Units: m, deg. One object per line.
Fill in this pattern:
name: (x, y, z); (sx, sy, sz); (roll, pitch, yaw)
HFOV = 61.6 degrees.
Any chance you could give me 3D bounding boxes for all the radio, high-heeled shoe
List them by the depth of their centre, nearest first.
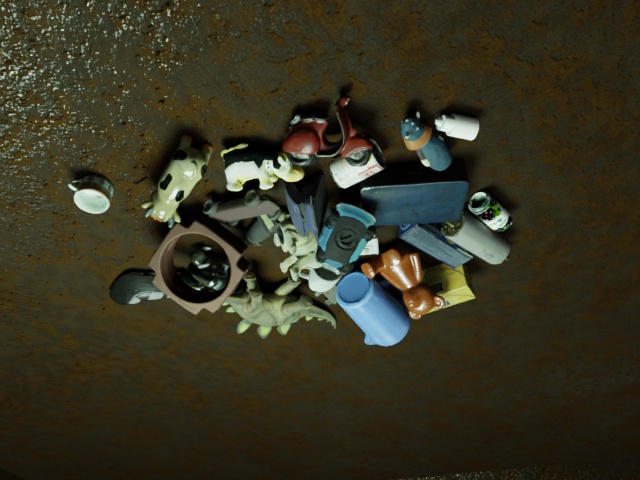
radio: (0.204, -0.101, 1.187); (0.230, 0.073, 0.131); (-2, 139, 5)
high-heeled shoe: (-0.455, 0.130, 1.474); (0.249, 0.086, 0.145); (-10, 171, 36)

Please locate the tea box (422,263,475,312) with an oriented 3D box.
tea box: (0.313, 0.125, 1.423); (0.170, 0.098, 0.068); (-22, 135, 21)

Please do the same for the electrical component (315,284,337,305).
electrical component: (0.044, 0.141, 1.484); (0.078, 0.045, 0.102); (42, 126, -2)

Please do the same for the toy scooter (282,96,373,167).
toy scooter: (0.012, -0.214, 1.054); (0.184, 0.075, 0.135); (4, 118, 14)

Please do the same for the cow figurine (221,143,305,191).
cow figurine: (-0.119, -0.159, 1.124); (0.167, 0.068, 0.098); (-6, 113, 5)

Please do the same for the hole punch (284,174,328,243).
hole punch: (-0.038, -0.076, 1.189); (0.092, 0.116, 0.142); (4, 139, 8)

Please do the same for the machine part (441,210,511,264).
machine part: (0.374, -0.007, 1.287); (0.243, 0.079, 0.079); (28, 131, -28)

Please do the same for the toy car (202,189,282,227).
toy car: (-0.173, -0.073, 1.202); (0.202, 0.053, 0.089); (-9, 149, 38)

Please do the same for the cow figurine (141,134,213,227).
cow figurine: (-0.304, -0.114, 1.132); (0.085, 0.127, 0.195); (29, 129, -24)

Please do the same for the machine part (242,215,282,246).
machine part: (-0.139, -0.032, 1.272); (0.084, 0.039, 0.139); (52, 139, 8)

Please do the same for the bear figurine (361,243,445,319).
bear figurine: (0.211, 0.111, 1.332); (0.120, 0.196, 0.132); (-28, 176, 36)

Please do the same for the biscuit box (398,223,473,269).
biscuit box: (0.280, -0.003, 1.305); (0.202, 0.059, 0.063); (27, 133, -28)

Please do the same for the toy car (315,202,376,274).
toy car: (0.055, -0.010, 1.191); (0.109, 0.103, 0.161); (22, 110, -3)

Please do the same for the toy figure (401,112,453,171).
toy figure: (0.209, -0.196, 1.085); (0.058, 0.064, 0.154); (-18, 138, 42)

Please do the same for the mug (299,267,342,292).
mug: (-0.004, 0.093, 1.401); (0.109, 0.081, 0.107); (5, 148, -12)

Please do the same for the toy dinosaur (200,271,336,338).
toy dinosaur: (-0.113, 0.185, 1.478); (0.471, 0.105, 0.198); (15, 135, -31)

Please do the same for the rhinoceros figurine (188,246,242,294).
rhinoceros figurine: (-0.279, 0.093, 1.405); (0.112, 0.073, 0.190); (-17, 136, 20)

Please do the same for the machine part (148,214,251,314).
machine part: (-0.284, 0.057, 1.279); (0.201, 0.087, 0.201); (36, 105, -5)

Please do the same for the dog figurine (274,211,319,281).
dog figurine: (-0.004, -0.003, 1.301); (0.190, 0.121, 0.172); (-18, 120, -21)
